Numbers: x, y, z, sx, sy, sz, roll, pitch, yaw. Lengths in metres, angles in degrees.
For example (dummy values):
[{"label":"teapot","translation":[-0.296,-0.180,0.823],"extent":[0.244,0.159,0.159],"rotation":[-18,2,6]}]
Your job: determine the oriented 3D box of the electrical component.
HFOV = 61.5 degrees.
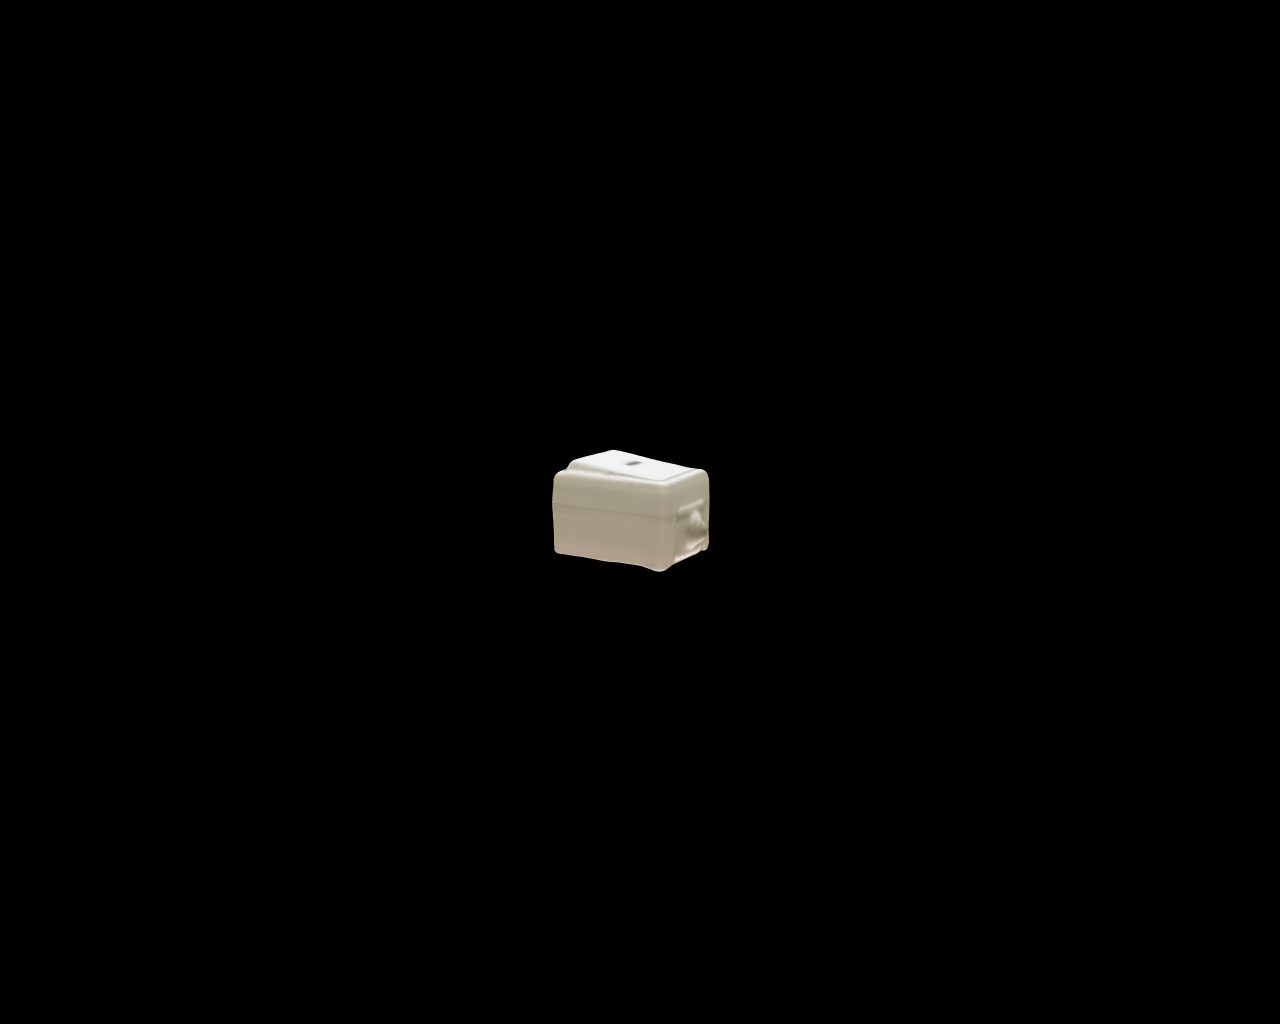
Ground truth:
[{"label":"electrical component","translation":[0.001,-0.003,0.650],"extent":[0.096,0.061,0.062],"rotation":[8,15,30]}]
